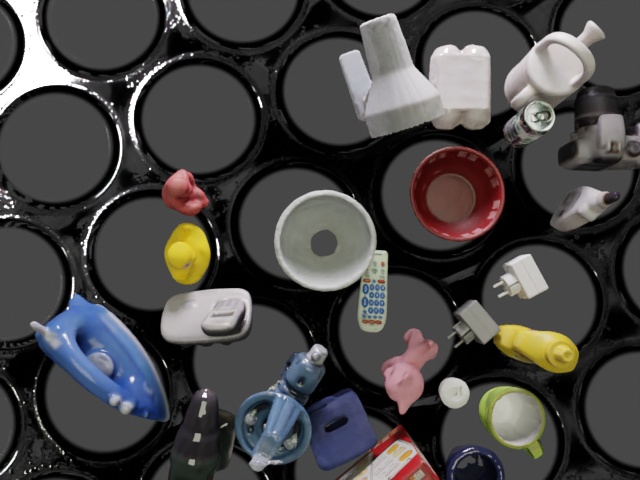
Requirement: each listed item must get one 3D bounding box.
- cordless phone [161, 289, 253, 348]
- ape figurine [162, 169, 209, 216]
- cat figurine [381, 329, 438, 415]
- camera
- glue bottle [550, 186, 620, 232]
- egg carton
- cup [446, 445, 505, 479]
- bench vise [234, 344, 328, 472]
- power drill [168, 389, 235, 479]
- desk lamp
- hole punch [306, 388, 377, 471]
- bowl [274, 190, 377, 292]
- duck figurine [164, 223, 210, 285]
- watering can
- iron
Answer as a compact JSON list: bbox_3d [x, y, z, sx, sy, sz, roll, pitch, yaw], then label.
[{"bbox_3d":[-0.183,0.125,0.895,0.147,0.185,0.094,-7,86,-1],"label":"cordless phone"},{"bbox_3d":[-0.231,-0.081,0.957,0.076,0.092,0.078,0,85,-1],"label":"ape figurine"},{"bbox_3d":[0.146,0.212,0.928,0.067,0.117,0.128,35,86,2],"label":"cat figurine"},{"bbox_3d":[0.491,-0.191,0.973,0.143,0.101,0.137,1,86,-1],"label":"camera"},{"bbox_3d":[0.434,-0.057,0.926,0.037,0.173,0.078,33,86,2],"label":"glue bottle"},{"bbox_3d":[0.241,-0.263,0.990,0.107,0.069,0.150,0,86,-1],"label":"egg carton"},{"bbox_3d":[0.253,0.376,0.928,0.117,0.095,0.092,27,86,1],"label":"cup"},{"bbox_3d":[-0.064,0.254,0.870,0.121,0.219,0.207,14,85,1],"label":"bench vise"},{"bbox_3d":[-0.180,0.324,0.868,0.075,0.208,0.230,10,85,0],"label":"power drill"},{"bbox_3d":[0.105,-0.251,0.915,0.118,0.213,0.203,-20,86,-2],"label":"desk lamp"},{"bbox_3d":[0.027,0.306,0.932,0.108,0.091,0.101,-26,86,-3],"label":"hole punch"},{"bbox_3d":[0.009,0.003,0.963,0.167,0.074,0.167,0,86,-1],"label":"bowl"},{"bbox_3d":[-0.227,0.022,0.952,0.077,0.086,0.105,3,85,0],"label":"duck figurine"},{"bbox_3d":[0.383,-0.284,0.932,0.101,0.194,0.173,25,86,1],"label":"watering can"},{"bbox_3d":[-0.345,0.208,0.908,0.258,0.141,0.119,43,86,2],"label":"iron"}]
